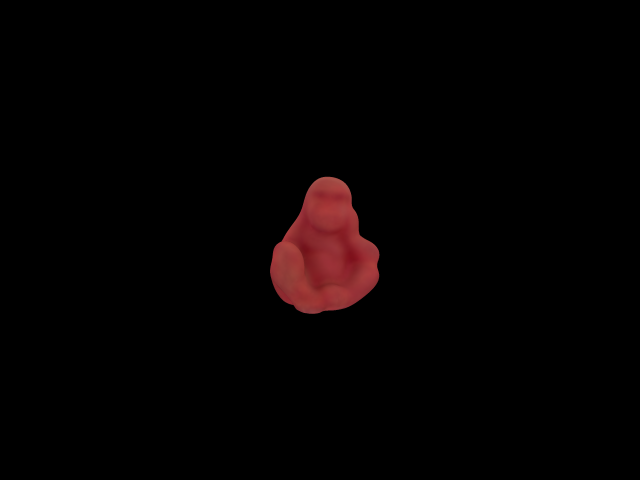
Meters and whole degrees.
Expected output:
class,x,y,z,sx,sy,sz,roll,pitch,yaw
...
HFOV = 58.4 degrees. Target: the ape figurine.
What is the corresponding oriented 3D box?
class,x,y,z,sx,sy,sz,roll,pitch,yaw
ape figurine,0.004,0.001,0.400,0.078,0.092,0.076,0,0,-7
